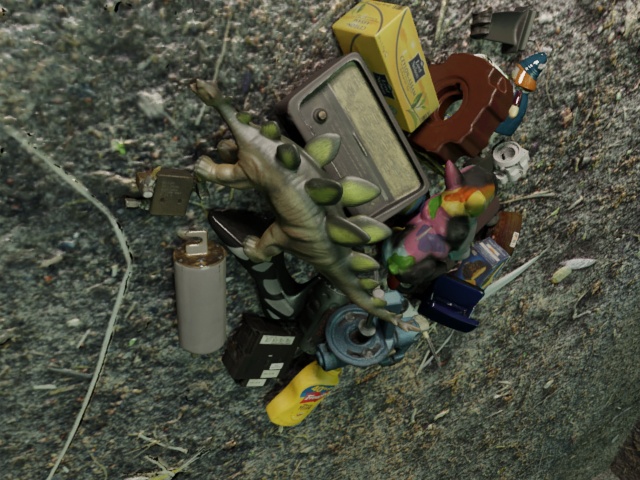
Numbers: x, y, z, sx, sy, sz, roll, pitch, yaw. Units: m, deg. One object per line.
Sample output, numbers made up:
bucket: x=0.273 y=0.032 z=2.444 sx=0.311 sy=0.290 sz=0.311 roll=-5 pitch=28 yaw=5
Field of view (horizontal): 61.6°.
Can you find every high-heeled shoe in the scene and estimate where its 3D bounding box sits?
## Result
high-heeled shoe: x=-0.111 y=0.048 z=0.872 sx=0.248 sy=0.086 sz=0.145 roll=36 pitch=127 yaw=-28

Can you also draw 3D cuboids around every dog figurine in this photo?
dog figurine: x=0.192 y=-0.030 z=0.862 sx=0.191 sy=0.108 sz=0.219 roll=-30 pitch=157 yaw=-13

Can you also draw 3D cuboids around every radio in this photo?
radio: x=0.046 y=-0.135 z=0.774 sx=0.131 sy=0.073 sz=0.229 roll=-36 pitch=108 yaw=-8

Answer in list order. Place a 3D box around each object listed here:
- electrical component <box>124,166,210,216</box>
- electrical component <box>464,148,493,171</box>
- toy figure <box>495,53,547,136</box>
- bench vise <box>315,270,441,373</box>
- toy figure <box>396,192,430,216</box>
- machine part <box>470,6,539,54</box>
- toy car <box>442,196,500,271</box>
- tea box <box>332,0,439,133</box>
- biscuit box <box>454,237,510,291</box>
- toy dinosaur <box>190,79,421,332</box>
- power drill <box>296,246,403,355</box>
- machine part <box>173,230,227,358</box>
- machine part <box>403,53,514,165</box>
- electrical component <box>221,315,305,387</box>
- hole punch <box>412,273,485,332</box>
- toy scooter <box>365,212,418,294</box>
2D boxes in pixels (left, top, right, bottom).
electrical component: x=-0.202 y=-0.066 z=0.722 sx=0.102 sy=0.045 sz=0.078 roll=8 pitch=113 yaw=-39
electrical component: x=0.309 y=-0.141 z=1.053 sx=0.063 sy=0.021 sz=0.093 roll=-30 pitch=133 yaw=-14
toy figure: x=0.360 y=-0.266 z=0.974 sx=0.058 sy=0.064 sz=0.154 roll=7 pitch=117 yaw=-22
bench vise: x=0.105 y=0.152 z=0.930 sx=0.224 sy=0.129 sz=0.240 roll=-5 pitch=142 yaw=-9
toy figure: x=0.115 y=-0.081 z=0.908 sx=0.180 sy=0.089 sz=0.082 roll=9 pitch=109 yaw=-36
machine part: x=0.308 y=-0.352 z=0.895 sx=0.139 sy=0.039 sz=0.084 roll=-6 pitch=128 yaw=-34
toy car: x=0.289 y=-0.021 z=1.099 sx=0.202 sy=0.053 sz=0.089 roll=-44 pitch=137 yaw=-4
tea box: x=0.097 y=-0.247 z=0.772 sx=0.068 sy=0.098 sz=0.169 roll=-43 pitch=133 yaw=-11
biscuit box: x=0.325 y=0.087 z=1.154 sx=0.059 sy=0.063 sz=0.202 roll=-23 pitch=148 yaw=-31
toy dinosaur: x=-0.013 y=-0.025 z=0.734 sx=0.470 sy=0.199 sz=0.105 roll=54 pitch=45 yaw=-31
power drill: x=0.068 y=0.128 z=1.027 sx=0.207 sy=0.086 sz=0.232 roll=22 pitch=107 yaw=-47
machine part: x=-0.181 y=0.089 z=0.823 sx=0.079 sy=0.079 sz=0.243 roll=-13 pitch=125 yaw=-29
machine part: x=0.205 y=-0.204 z=0.833 sx=0.056 sy=0.180 sz=0.179 roll=26 pitch=103 yaw=-41
electrical component: x=-0.108 y=0.203 z=0.969 sx=0.115 sy=0.058 sz=0.134 roll=14 pitch=111 yaw=-39
hole punch: x=0.268 y=0.145 z=1.116 sx=0.142 sy=0.092 sz=0.115 roll=21 pitch=141 yaw=1
toy scooter: x=0.159 y=0.001 z=1.007 sx=0.135 sy=0.075 sz=0.184 roll=34 pitch=85 yaw=-19
